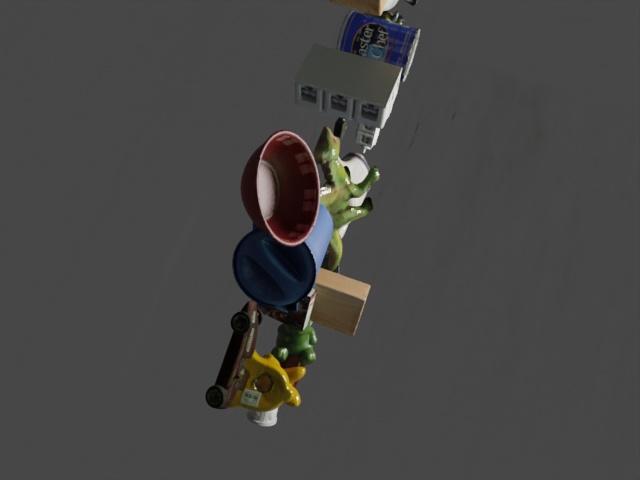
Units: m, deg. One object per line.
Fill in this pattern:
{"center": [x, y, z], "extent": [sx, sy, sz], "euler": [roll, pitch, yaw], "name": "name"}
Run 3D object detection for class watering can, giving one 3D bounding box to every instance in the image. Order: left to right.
{"center": [0.066, -0.154, 1.373], "extent": [0.339, 0.104, 0.229], "euler": [89, 23, -45], "name": "watering can"}

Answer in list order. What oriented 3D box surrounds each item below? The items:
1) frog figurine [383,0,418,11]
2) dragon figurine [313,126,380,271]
{"center": [0.099, -0.481, 0.944], "extent": [0.161, 0.124, 0.134], "euler": [-26, 159, -24], "name": "frog figurine"}
{"center": [0.004, -0.058, 1.157], "extent": [0.245, 0.123, 0.402], "euler": [-20, 131, -44], "name": "dragon figurine"}
